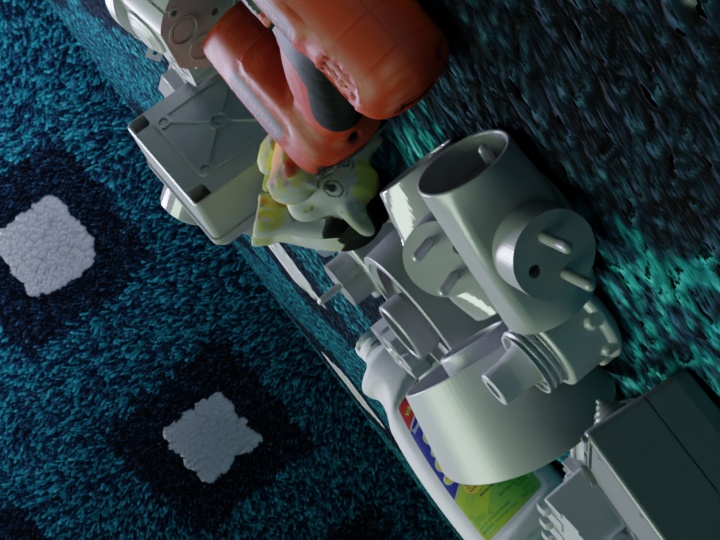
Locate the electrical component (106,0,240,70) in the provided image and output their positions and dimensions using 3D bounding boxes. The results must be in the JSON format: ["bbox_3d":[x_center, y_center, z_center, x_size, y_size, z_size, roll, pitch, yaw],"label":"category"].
[{"bbox_3d":[-0.095,-0.155,0.592,0.051,0.080,0.080,43,170,23],"label":"electrical component"}]

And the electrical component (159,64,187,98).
[{"bbox_3d":[-0.123,-0.145,0.895,0.078,0.057,0.113,53,173,-10],"label":"electrical component"}]

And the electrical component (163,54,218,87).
[{"bbox_3d":[-0.119,-0.173,0.756,0.080,0.051,0.080,50,173,9],"label":"electrical component"}]

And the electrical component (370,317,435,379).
[{"bbox_3d":[0.046,0.044,0.797,0.048,0.055,0.066,54,172,-21],"label":"electrical component"}]

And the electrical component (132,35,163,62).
[{"bbox_3d":[-0.150,-0.195,0.834,0.048,0.066,0.055,18,-173,-10],"label":"electrical component"}]

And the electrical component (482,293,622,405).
[{"bbox_3d":[0.084,0.036,0.491,0.048,0.062,0.048,50,172,9],"label":"electrical component"}]

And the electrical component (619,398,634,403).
[{"bbox_3d":[0.138,0.093,0.538,0.046,0.040,0.040,58,172,-7],"label":"electrical component"}]

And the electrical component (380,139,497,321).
[{"bbox_3d":[0.043,-0.012,0.496,0.077,0.044,0.079,52,-150,-6],"label":"electrical component"}]

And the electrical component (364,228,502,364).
[{"bbox_3d":[0.047,0.020,0.652,0.108,0.060,0.108,50,173,9],"label":"electrical component"}]

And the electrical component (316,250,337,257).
[{"bbox_3d":[-0.044,-0.045,0.959,0.081,0.043,0.043,45,170,42],"label":"electrical component"}]

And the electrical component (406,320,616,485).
[{"bbox_3d":[0.075,0.063,0.554,0.064,0.099,0.099,58,173,1],"label":"electrical component"}]

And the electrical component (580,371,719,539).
[{"bbox_3d":[0.138,0.088,0.457,0.096,0.061,0.061,56,176,26],"label":"electrical component"}]

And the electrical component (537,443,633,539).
[{"bbox_3d":[0.149,0.150,0.657,0.078,0.063,0.121,47,171,26],"label":"electrical component"}]

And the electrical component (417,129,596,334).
[{"bbox_3d":[0.068,-0.011,0.431,0.077,0.044,0.079,54,172,-25],"label":"electrical component"}]

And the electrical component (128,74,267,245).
[{"bbox_3d":[-0.093,-0.091,0.778,0.108,0.109,0.056,46,169,34],"label":"electrical component"}]

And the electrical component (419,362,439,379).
[{"bbox_3d":[0.073,0.080,0.851,0.079,0.044,0.077,47,172,29],"label":"electrical component"}]

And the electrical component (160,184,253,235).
[{"bbox_3d":[-0.082,-0.071,0.853,0.138,0.073,0.052,10,-146,-21],"label":"electrical component"}]

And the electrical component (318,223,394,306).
[{"bbox_3d":[0.000,0.000,0.777,0.047,0.077,0.065,51,173,2],"label":"electrical component"}]
